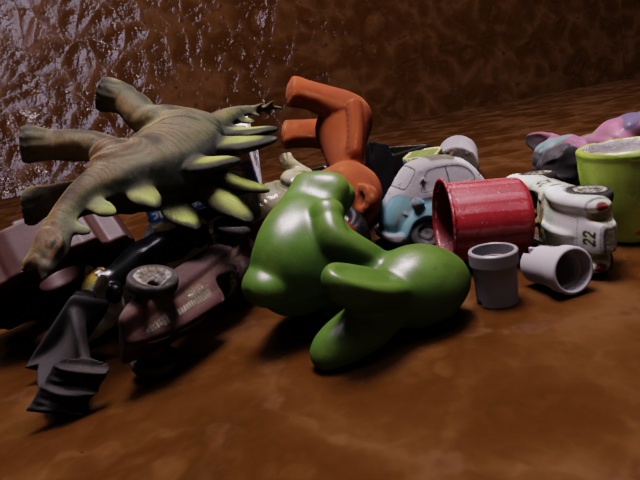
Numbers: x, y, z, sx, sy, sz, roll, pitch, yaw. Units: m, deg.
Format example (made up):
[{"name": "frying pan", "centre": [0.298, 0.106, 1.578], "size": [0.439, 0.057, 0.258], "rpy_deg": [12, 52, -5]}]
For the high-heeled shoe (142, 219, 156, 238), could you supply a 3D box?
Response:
[{"name": "high-heeled shoe", "centre": [-0.261, -0.014, 0.850], "size": [0.145, 0.086, 0.249], "rpy_deg": [-13, 12, 17]}]

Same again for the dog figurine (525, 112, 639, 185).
[{"name": "dog figurine", "centre": [0.401, -0.120, 0.734], "size": [0.219, 0.108, 0.191], "rpy_deg": [1, 19, 46]}]

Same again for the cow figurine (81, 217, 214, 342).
[{"name": "cow figurine", "centre": [-0.182, 0.037, 0.554], "size": [0.167, 0.098, 0.068], "rpy_deg": [-23, 24, -35]}]

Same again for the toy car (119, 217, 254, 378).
[{"name": "toy car", "centre": [-0.106, 0.045, 0.481], "size": [0.053, 0.089, 0.202], "rpy_deg": [13, 21, 13]}]

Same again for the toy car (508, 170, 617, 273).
[{"name": "toy car", "centre": [0.235, -0.025, 0.542], "size": [0.056, 0.073, 0.202], "rpy_deg": [-6, 14, 2]}]

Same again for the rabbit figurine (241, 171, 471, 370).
[{"name": "rabbit figurine", "centre": [0.034, 0.023, 0.436], "size": [0.170, 0.121, 0.159], "rpy_deg": [11, 25, 19]}]

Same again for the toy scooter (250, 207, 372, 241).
[{"name": "toy scooter", "centre": [-0.039, 0.007, 0.610], "size": [0.135, 0.075, 0.184], "rpy_deg": [-26, 22, -32]}]

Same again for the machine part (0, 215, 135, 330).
[{"name": "machine part", "centre": [-0.283, 0.027, 0.573], "size": [0.179, 0.056, 0.179], "rpy_deg": [-34, -10, -7]}]

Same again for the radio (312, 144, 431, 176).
[{"name": "radio", "centre": [0.090, -0.122, 1.006], "size": [0.229, 0.073, 0.131], "rpy_deg": [-19, 17, -30]}]

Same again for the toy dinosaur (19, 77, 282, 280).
[{"name": "toy dinosaur", "centre": [-0.148, -0.093, 0.568], "size": [0.199, 0.105, 0.471], "rpy_deg": [14, 32, 0]}]

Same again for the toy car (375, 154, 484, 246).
[{"name": "toy car", "centre": [0.145, -0.053, 0.661], "size": [0.162, 0.102, 0.109], "rpy_deg": [-14, 16, -5]}]

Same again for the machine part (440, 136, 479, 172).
[{"name": "machine part", "centre": [0.246, -0.141, 0.970], "size": [0.079, 0.079, 0.243], "rpy_deg": [-6, 17, 18]}]

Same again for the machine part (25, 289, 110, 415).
[{"name": "machine part", "centre": [-0.207, 0.090, 0.442], "size": [0.084, 0.039, 0.139], "rpy_deg": [-49, 30, -3]}]

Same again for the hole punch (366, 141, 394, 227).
[{"name": "hole punch", "centre": [0.054, -0.090, 0.817], "size": [0.092, 0.142, 0.115], "rpy_deg": [-1, 3, 26]}]

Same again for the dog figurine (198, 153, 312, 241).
[{"name": "dog figurine", "centre": [-0.084, -0.035, 0.797], "size": [0.172, 0.121, 0.190], "rpy_deg": [-7, 29, 24]}]

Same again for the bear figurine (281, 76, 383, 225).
[{"name": "bear figurine", "centre": [0.012, -0.096, 0.683], "size": [0.132, 0.196, 0.120], "rpy_deg": [7, -30, -5]}]

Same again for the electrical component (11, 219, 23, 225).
[{"name": "electrical component", "centre": [-0.315, 0.007, 0.678], "size": [0.115, 0.134, 0.058], "rpy_deg": [-24, 43, -34]}]
